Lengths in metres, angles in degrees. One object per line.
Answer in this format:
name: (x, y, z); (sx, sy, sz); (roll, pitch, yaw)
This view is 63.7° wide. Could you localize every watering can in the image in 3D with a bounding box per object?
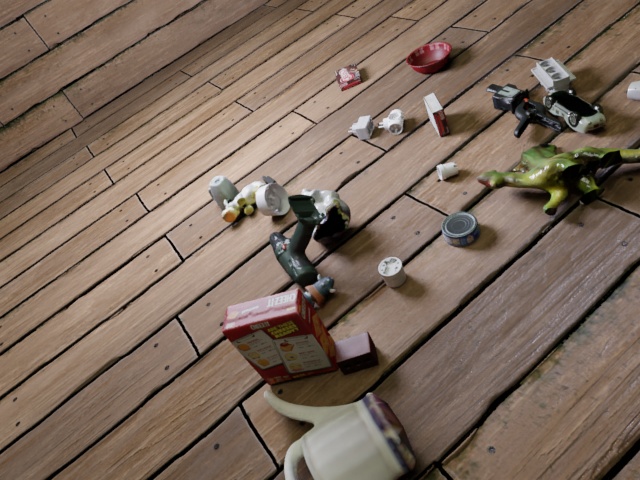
watering can: (0.028, 0.353, 0.918); (0.225, 0.102, 0.354); (-31, 40, -5)

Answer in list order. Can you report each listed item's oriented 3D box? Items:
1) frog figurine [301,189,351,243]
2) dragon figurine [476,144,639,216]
frog figurine: (0.004, -0.069, 1.381); (0.122, 0.136, 0.161); (4, 18, -29)
dragon figurine: (0.572, -0.186, 1.207); (0.411, 0.120, 0.247); (-19, 31, -3)
